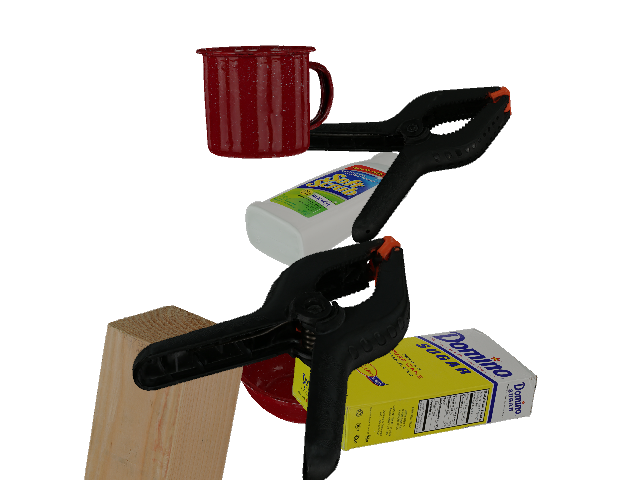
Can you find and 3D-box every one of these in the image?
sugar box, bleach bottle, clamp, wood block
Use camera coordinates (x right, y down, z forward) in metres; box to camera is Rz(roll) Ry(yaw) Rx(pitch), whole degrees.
[{"bbox_3d":[0.076,0.116,0.863,0.176,0.048,0.093,-8,26,-25],"label":"sugar box"},{"bbox_3d":[0.029,-0.055,1.344,0.103,0.068,0.250,27,43,35],"label":"bleach bottle"},{"bbox_3d":[0.086,-0.082,0.982,0.210,0.165,0.036,-20,-43,-5],"label":"clamp"},{"bbox_3d":[-0.140,0.173,0.931,0.090,0.206,0.090,20,18,28],"label":"wood block"},{"bbox_3d":[0.001,0.056,0.563,0.120,0.039,0.171,36,52,28],"label":"clamp"}]

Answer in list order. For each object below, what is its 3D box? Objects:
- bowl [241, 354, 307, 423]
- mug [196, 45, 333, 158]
[{"bbox_3d":[-0.017,0.149,1.158,0.162,0.055,0.162,3,29,-2],"label":"bowl"},{"bbox_3d":[-0.040,-0.111,0.843,0.117,0.081,0.093,-11,16,-36],"label":"mug"}]
